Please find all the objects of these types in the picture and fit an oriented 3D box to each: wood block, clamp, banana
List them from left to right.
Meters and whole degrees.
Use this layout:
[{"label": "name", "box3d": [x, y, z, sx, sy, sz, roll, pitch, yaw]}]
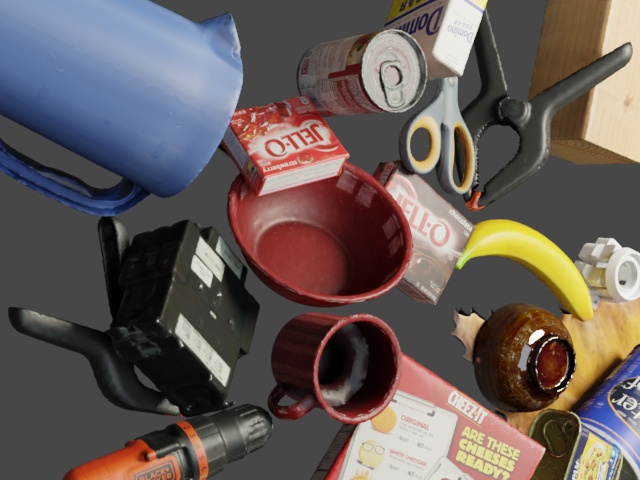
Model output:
[{"label": "clamp", "box3d": [-0.154, 0.068, 0.843, 0.171, 0.039, 0.120, 51, 61, -31]}, {"label": "clamp", "box3d": [0.178, -0.131, 1.025, 0.165, 0.036, 0.210, 30, 93, 13]}, {"label": "banana", "box3d": [0.209, 0.024, 1.079, 0.197, 0.037, 0.069, 21, 86, -29]}, {"label": "wood block", "box3d": [0.283, -0.188, 1.085, 0.090, 0.090, 0.206, 15, 84, -34]}]

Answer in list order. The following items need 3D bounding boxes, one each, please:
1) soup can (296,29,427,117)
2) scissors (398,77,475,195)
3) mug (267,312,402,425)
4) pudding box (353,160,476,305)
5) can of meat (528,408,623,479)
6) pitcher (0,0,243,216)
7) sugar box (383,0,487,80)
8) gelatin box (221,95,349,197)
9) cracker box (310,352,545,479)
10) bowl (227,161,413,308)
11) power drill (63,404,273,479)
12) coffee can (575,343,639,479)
[{"label": "soup can", "box3d": [0.034, -0.141, 0.915, 0.068, 0.102, 0.068, -2, 94, -34]}, {"label": "scissors", "box3d": [0.105, -0.141, 0.992, 0.096, 0.016, 0.202, -3, 84, -38]}, {"label": "mug", "box3d": [0.002, 0.114, 0.921, 0.117, 0.082, 0.093, -42, 114, -25]}, {"label": "pudding box", "box3d": [0.081, -0.007, 0.992, 0.113, 0.039, 0.090, 39, 72, -29]}, {"label": "can of meat", "box3d": [0.238, 0.224, 1.018, 0.083, 0.058, 0.102, 32, 72, -34]}, {"label": "pitcher", "box3d": [-0.191, -0.125, 0.763, 0.242, 0.145, 0.149, 24, 67, -28]}, {"label": "sugar box", "box3d": [0.113, -0.232, 0.968, 0.048, 0.093, 0.176, 28, 77, -31]}, {"label": "gelatin box", "box3d": [-0.031, -0.081, 0.896, 0.089, 0.030, 0.073, -17, 61, -32]}, {"label": "cracker box", "box3d": [0.076, 0.235, 0.956, 0.164, 0.072, 0.213, 34, 73, -5]}, {"label": "bowl", "box3d": [-0.006, 0.001, 0.898, 0.162, 0.055, 0.162, 11, 49, -13]}, {"label": "power drill", "box3d": [-0.106, 0.242, 0.874, 0.184, 0.057, 0.187, -17, 99, -28]}, {"label": "coffee can", "box3d": [0.334, 0.191, 1.133, 0.140, 0.103, 0.103, -40, 113, -26]}]
